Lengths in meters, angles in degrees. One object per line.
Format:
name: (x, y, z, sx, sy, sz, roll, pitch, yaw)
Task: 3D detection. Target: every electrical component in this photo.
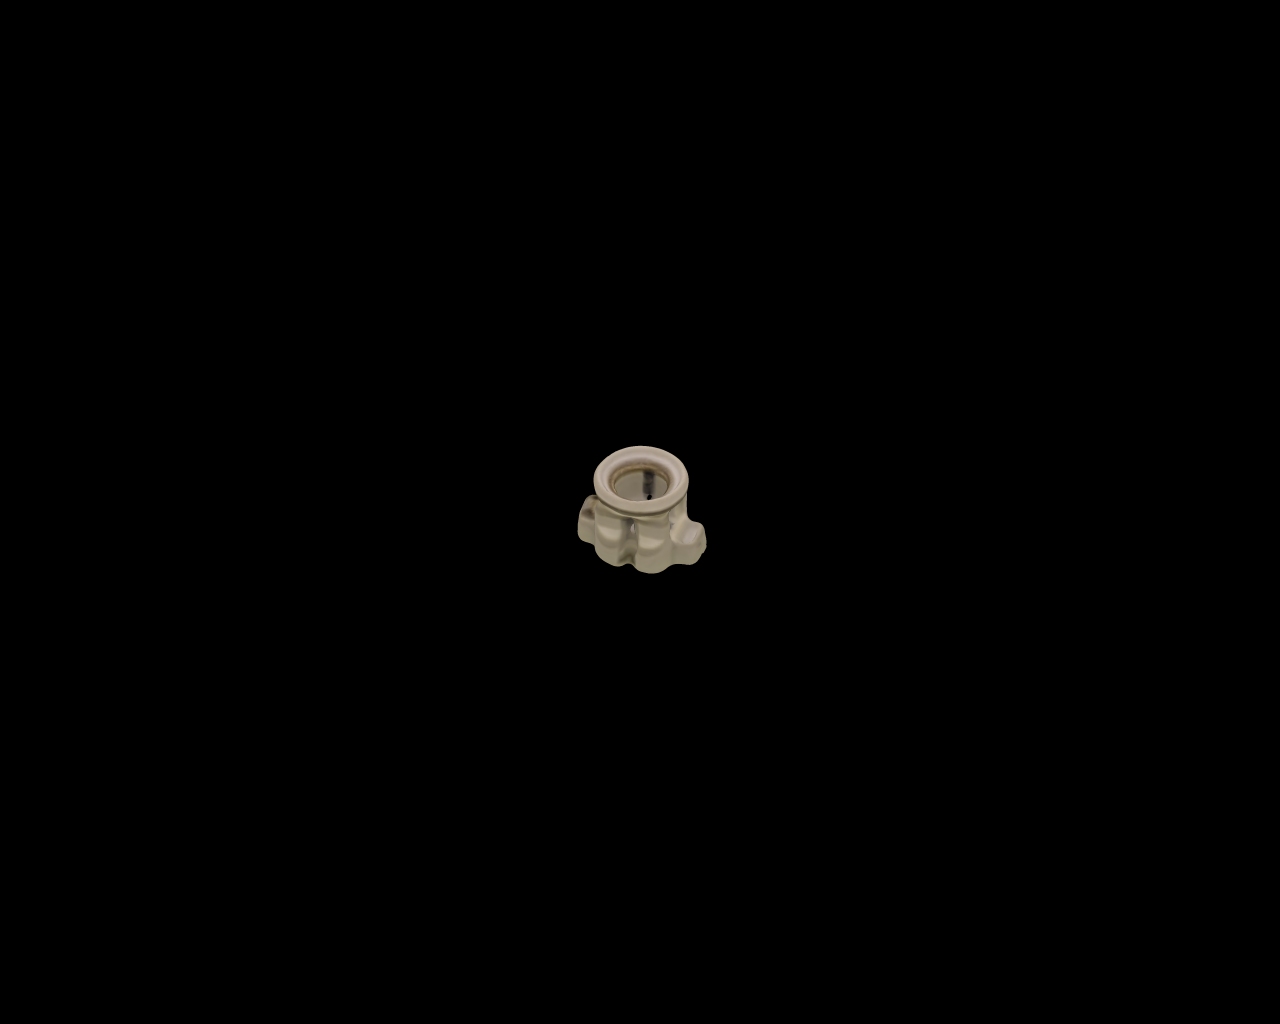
electrical component: (0.001, -0.003, 0.650, 0.078, 0.056, 0.058, 14, 44, 15)
